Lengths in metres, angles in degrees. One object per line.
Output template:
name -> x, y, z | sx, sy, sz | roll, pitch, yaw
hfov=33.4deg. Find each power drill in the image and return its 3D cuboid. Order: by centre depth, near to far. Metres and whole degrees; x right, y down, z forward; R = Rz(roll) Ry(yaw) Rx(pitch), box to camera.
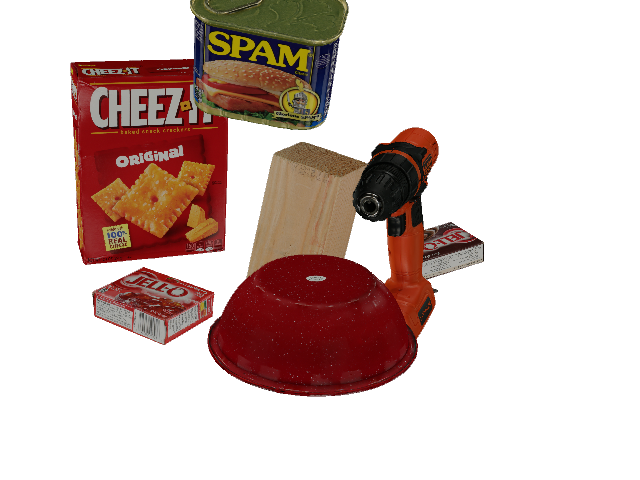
power drill -> 0.073, 0.001, 1.010 | 0.057, 0.188, 0.184 | 8, 24, 19

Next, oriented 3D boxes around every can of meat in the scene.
can of meat -> -0.037, -0.127, 0.728 | 0.102, 0.057, 0.084 | 12, -42, 2

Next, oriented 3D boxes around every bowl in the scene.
bowl -> -0.005, 0.053, 0.808 | 0.162, 0.055, 0.162 | 2, 23, -1

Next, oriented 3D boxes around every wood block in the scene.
wood block -> -0.022, -0.002, 1.274 | 0.090, 0.206, 0.090 | 20, 22, 17

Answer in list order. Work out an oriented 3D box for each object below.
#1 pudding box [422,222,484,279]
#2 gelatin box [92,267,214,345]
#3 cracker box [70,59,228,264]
pudding box -> 0.175, 0.015, 1.597 | 0.113, 0.039, 0.090 | -18, 27, -21
gelatin box -> -0.156, 0.059, 0.999 | 0.089, 0.030, 0.073 | 18, 27, 28
cracker box -> -0.186, -0.086, 1.175 | 0.164, 0.214, 0.072 | -5, 26, -18
